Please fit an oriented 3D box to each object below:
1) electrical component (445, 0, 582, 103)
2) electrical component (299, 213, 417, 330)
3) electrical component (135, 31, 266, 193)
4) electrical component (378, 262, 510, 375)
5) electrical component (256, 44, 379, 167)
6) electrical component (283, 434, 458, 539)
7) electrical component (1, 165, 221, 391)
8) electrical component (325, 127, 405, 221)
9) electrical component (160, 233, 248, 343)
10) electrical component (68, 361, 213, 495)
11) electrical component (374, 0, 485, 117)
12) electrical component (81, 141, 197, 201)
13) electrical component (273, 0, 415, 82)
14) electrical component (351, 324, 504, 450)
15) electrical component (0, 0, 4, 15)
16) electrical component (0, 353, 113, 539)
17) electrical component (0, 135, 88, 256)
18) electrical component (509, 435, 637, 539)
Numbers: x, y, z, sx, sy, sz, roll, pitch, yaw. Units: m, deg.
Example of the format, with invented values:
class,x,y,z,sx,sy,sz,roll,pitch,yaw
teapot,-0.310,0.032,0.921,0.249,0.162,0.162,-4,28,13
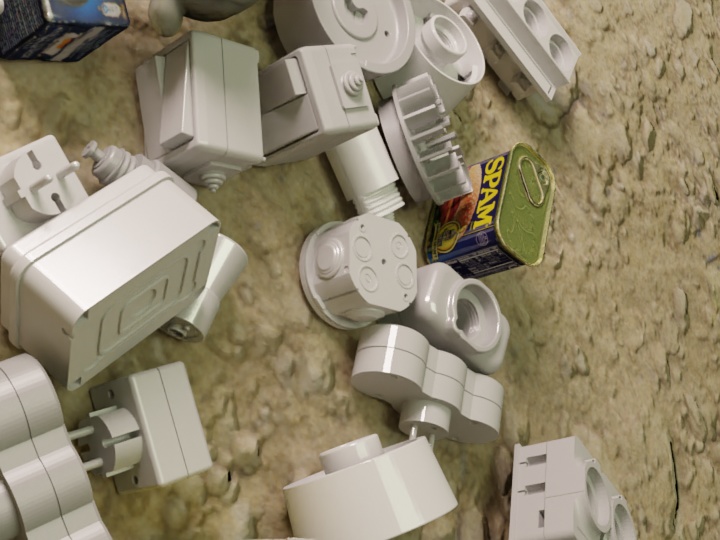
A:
class,x,y,z,sx,sy,sz,roll,pitch,yaw
electrical component,0.137,-0.216,0.975,0.121,0.063,0.078,46,49,-24
electrical component,0.000,0.000,0.776,0.080,0.051,0.080,16,66,-41
electrical component,-0.105,-0.097,0.696,0.061,0.062,0.096,8,71,-43
electrical component,0.068,0.040,0.824,0.095,0.059,0.053,41,52,-28
electrical component,-0.037,-0.115,0.744,0.061,0.096,0.061,-16,88,-45
electrical component,0.002,0.141,0.695,0.108,0.108,0.060,-12,80,-46
electrical component,-0.140,0.002,0.602,0.057,0.078,0.113,39,51,14
electrical component,0.006,-0.069,0.810,0.043,0.043,0.081,-30,98,-46
electrical component,-0.103,0.013,0.678,0.044,0.044,0.065,39,57,-29
electrical component,-0.135,0.095,0.614,0.077,0.047,0.065,-13,85,-46
electrical component,0.054,-0.176,0.896,0.099,0.064,0.099,25,48,-30
electrical component,-0.137,-0.052,0.665,0.078,0.040,0.040,39,53,-30
electrical component,-0.017,-0.189,0.815,0.108,0.060,0.108,16,66,-40
electrical component,0.049,0.101,0.790,0.138,0.052,0.073,33,56,-34
electrical component,-0.236,-0.146,0.597,0.078,0.040,0.040,-19,90,-46
electrical component,-0.182,0.120,0.555,0.074,0.052,0.138,-22,91,-33
electrical component,-0.182,-0.043,0.591,0.066,0.077,0.047,-38,104,-45
electrical component,0.163,0.232,0.814,0.105,0.060,0.186,51,35,-35
